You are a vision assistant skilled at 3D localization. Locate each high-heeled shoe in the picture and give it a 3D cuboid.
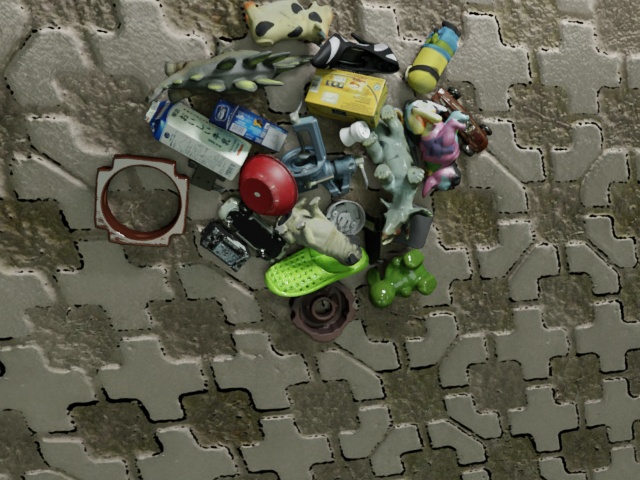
[{"bbox_3d":[0.083,-0.395,1.209,0.145,0.086,0.249,42,48,1],"label":"high-heeled shoe"}]

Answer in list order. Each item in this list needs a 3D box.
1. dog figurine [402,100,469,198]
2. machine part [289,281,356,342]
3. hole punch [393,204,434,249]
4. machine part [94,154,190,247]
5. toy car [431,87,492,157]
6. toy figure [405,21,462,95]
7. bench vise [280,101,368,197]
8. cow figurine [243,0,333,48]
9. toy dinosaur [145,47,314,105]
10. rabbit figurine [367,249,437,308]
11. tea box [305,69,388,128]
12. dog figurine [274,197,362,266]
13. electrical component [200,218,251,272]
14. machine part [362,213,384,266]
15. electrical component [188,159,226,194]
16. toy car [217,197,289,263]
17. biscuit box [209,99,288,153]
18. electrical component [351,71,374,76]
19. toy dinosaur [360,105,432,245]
[{"bbox_3d":[0.277,-0.220,1.346,0.192,0.108,0.219,19,121,5],"label":"dog figurine"},{"bbox_3d":[0.006,0.176,1.417,0.179,0.056,0.179,-3,103,-13],"label":"machine part"},{"bbox_3d":[0.231,-0.044,1.411,0.116,0.092,0.142,19,101,9],"label":"hole punch"},{"bbox_3d":[-0.407,-0.091,1.236,0.201,0.087,0.200,4,103,-16],"label":"machine part"},{"bbox_3d":[0.365,-0.305,1.388,0.089,0.053,0.202,-44,110,3],"label":"toy car"},{"bbox_3d":[0.277,-0.443,1.312,0.082,0.089,0.180,34,96,-12],"label":"toy figure"},{"bbox_3d":[-0.009,-0.199,1.267,0.224,0.129,0.240,-8,133,11],"label":"bench vise"},{"bbox_3d":[-0.063,-0.486,1.212,0.195,0.085,0.127,-19,89,-10],"label":"cow figurine"},{"bbox_3d":[-0.166,-0.364,1.169,0.471,0.199,0.104,-33,125,-38],"label":"toy dinosaur"},{"bbox_3d":[0.184,0.107,1.391,0.170,0.159,0.121,-34,108,-24],"label":"rabbit figurine"},{"bbox_3d":[0.062,-0.332,1.249,0.170,0.068,0.098,18,81,14],"label":"tea box"},{"bbox_3d":[-0.004,-0.001,1.329,0.190,0.172,0.121,45,72,-26],"label":"dog figurine"},{"bbox_3d":[-0.226,0.014,1.279,0.115,0.134,0.058,39,94,-18],"label":"electrical component"},{"bbox_3d":[0.133,-0.003,1.399,0.039,0.084,0.138,-23,118,-33],"label":"machine part"},{"bbox_3d":[-0.266,-0.161,1.276,0.102,0.045,0.078,17,125,-14],"label":"electrical component"},{"bbox_3d":[-0.163,-0.023,1.326,0.073,0.056,0.201,-45,112,6],"label":"toy car"},{"bbox_3d":[-0.156,-0.254,1.207,0.202,0.063,0.059,13,105,-60],"label":"biscuit box"},{"bbox_3d":[0.108,-0.428,1.310,0.094,0.021,0.063,-13,106,-11],"label":"electrical component"},{"bbox_3d":[0.178,-0.187,1.316,0.131,0.192,0.405,-12,66,8],"label":"toy dinosaur"}]
